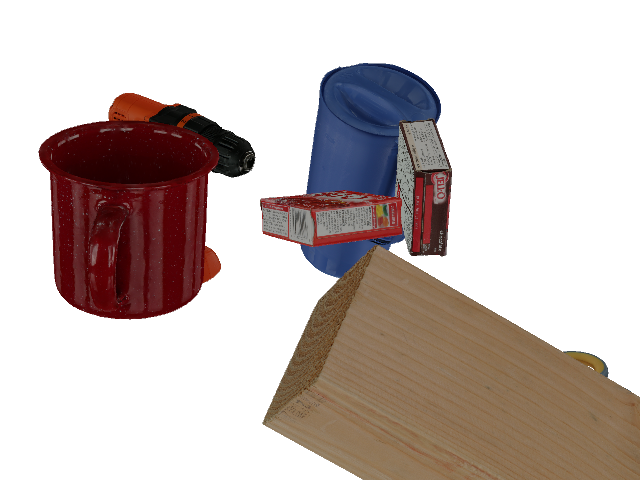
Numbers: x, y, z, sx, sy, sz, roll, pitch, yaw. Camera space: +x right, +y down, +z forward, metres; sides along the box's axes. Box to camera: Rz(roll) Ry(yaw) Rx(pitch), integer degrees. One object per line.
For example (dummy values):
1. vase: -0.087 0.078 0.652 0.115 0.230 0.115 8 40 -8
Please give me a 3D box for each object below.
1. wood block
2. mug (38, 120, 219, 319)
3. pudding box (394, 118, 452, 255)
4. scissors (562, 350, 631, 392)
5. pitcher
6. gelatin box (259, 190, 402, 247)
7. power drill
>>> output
1. wood block: 0.086 0.103 0.594 0.206 0.090 0.090 30 -32 -8
2. mug: -0.102 -0.005 0.564 0.093 0.081 0.117 4 26 -2
3. pudding box: 0.095 -0.051 0.996 0.039 0.090 0.113 -2 31 -5
4. scissors: 0.169 0.117 0.917 0.202 0.016 0.096 9 28 4
5. pitcher: 0.051 -0.065 1.214 0.145 0.243 0.149 19 44 7
6. gelatin box: 0.006 -0.018 0.776 0.073 0.030 0.089 -7 10 -26
7. power drill: -0.142 -0.049 1.112 0.185 0.188 0.057 25 36 32
